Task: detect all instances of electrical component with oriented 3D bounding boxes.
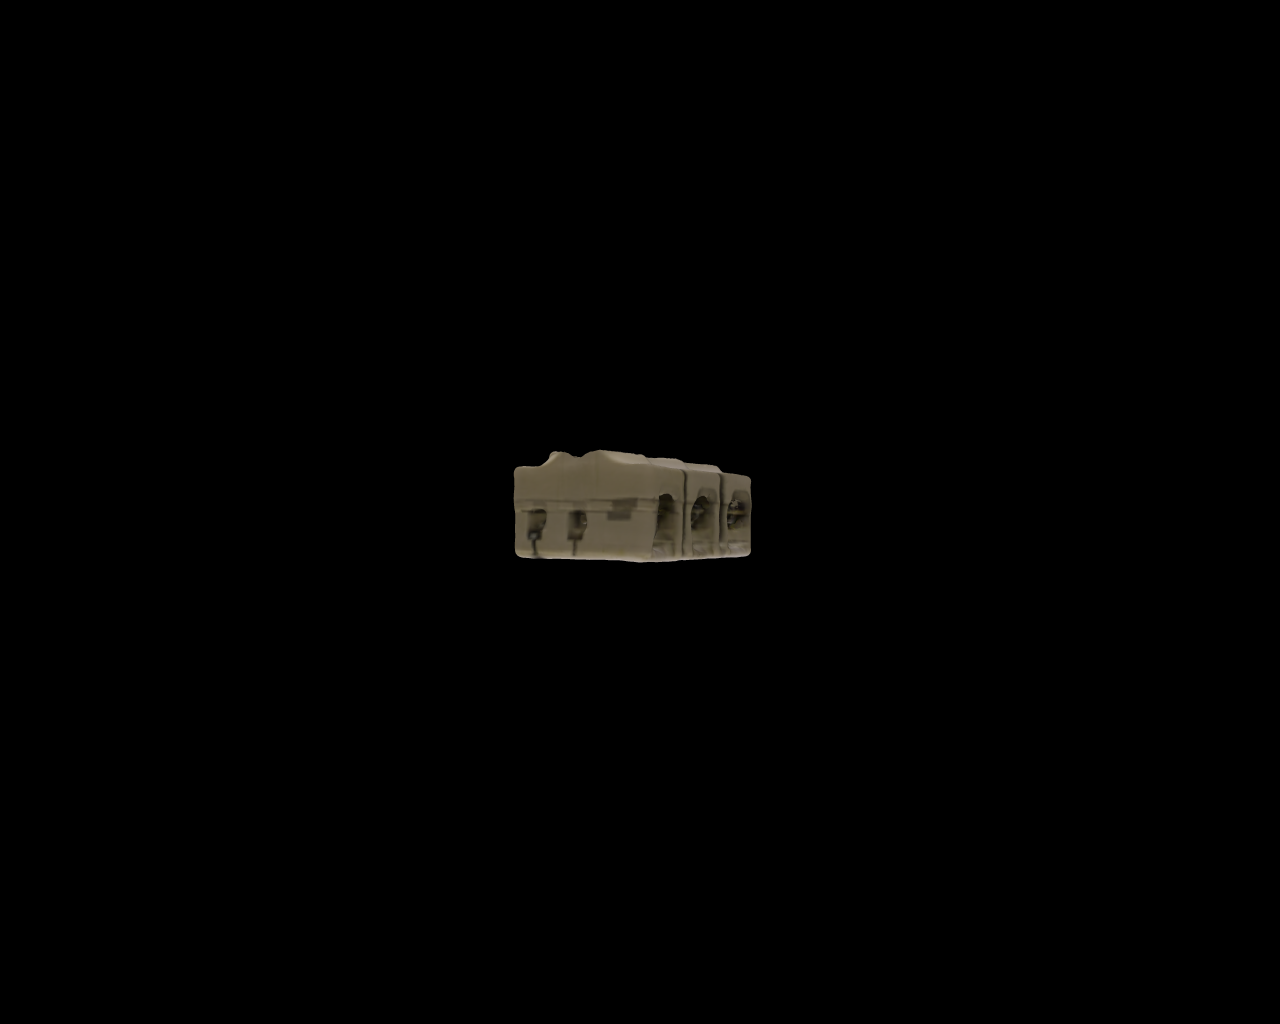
[{"bbox_3d":[0.001,-0.003,0.650,0.089,0.061,0.150,-1,-2,28],"label":"electrical component"}]
